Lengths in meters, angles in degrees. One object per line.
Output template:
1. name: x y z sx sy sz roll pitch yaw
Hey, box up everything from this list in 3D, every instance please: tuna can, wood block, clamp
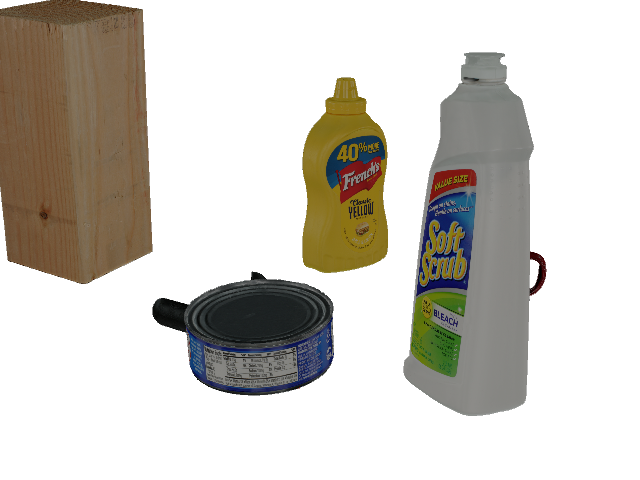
1. tuna can: -0.034 0.055 0.615 0.086 0.034 0.086 -2 22 1
2. wood block: -0.200 -0.083 0.862 0.091 0.206 0.090 14 25 28
3. clamp: -0.058 0.077 0.969 0.120 0.039 0.172 -28 41 -35

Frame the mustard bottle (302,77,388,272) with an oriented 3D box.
1. mustard bottle: 0.026 -0.068 1.082 0.096 0.192 0.058 -12 19 -36

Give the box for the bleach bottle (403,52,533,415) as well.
1. bleach bottle: 0.108 -0.008 0.766 0.068 0.251 0.103 -7 17 -24

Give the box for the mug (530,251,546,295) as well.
1. mug: 0.192 0.034 1.188 0.117 0.081 0.093 6 25 2
